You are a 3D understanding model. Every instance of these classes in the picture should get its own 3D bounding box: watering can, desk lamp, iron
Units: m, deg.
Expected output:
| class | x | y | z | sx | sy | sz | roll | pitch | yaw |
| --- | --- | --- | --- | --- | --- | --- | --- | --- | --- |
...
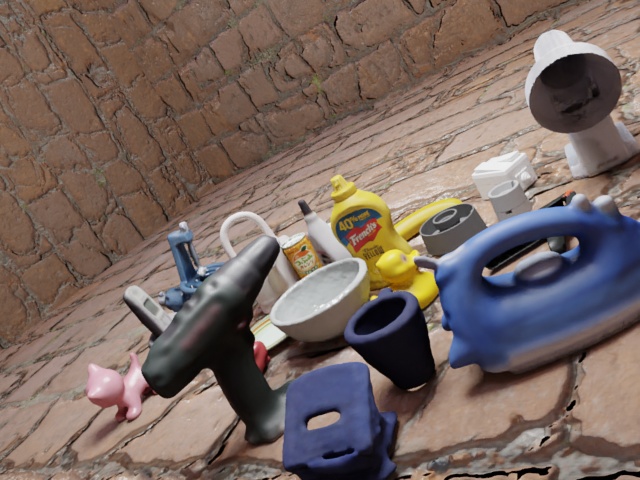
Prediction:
| class | x | y | z | sx | sy | sz | roll | pitch | yaw |
| --- | --- | --- | --- | --- | --- | --- | --- | --- | --- |
| watering can | -0.109 | 0.035 | 1.073 | 0.101 | 0.194 | 0.172 | -42 | 19 | -31 |
| desk lamp | 0.381 | -0.203 | 0.852 | 0.117 | 0.214 | 0.203 | -24 | 18 | 25 |
| iron | 0.228 | 0.026 | 0.577 | 0.258 | 0.141 | 0.118 | -27 | 17 | 14 |

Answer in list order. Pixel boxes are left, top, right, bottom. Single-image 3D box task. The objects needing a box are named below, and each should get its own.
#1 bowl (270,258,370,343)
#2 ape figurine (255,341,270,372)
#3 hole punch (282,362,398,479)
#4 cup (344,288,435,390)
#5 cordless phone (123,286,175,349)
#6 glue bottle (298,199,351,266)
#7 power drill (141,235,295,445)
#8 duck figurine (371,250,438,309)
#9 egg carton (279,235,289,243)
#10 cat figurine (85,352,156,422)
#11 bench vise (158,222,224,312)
| class | x | y | z | sx | sy | sz | roll | pitch | yaw |
| --- | --- | --- | --- | --- | --- | --- | --- | --- | --- |
| bowl | 0.012 | 0.103 | 0.866 | 0.167 | 0.075 | 0.167 | -29 | 16 | 9 |
| ape figurine | -0.128 | 0.174 | 0.879 | 0.077 | 0.092 | 0.076 | -20 | 20 | 34 |
| hole punch | 0.016 | 0.188 | 0.574 | 0.108 | 0.091 | 0.101 | -24 | 18 | 25 |
| cup | 0.089 | 0.114 | 0.655 | 0.091 | 0.095 | 0.118 | -26 | 17 | 18 |
| cordless phone | -0.290 | 0.147 | 1.085 | 0.094 | 0.185 | 0.147 | -30 | 16 | 6 |
| glue bottle | 0.009 | 0.004 | 0.989 | 0.037 | 0.173 | 0.078 | -39 | 18 | -25 |
| power drill | -0.093 | 0.136 | 0.716 | 0.230 | 0.209 | 0.075 | -40 | 18 | -27 |
| duck figurine | 0.109 | 0.057 | 0.805 | 0.104 | 0.086 | 0.077 | -33 | 16 | -6 |
| egg carton | -0.092 | 0.048 | 1.231 | 0.107 | 0.069 | 0.150 | -32 | 16 | 0 |
| cat figurine | -0.353 | 0.253 | 1.006 | 0.067 | 0.118 | 0.128 | -18 | 21 | 38 |
| bench vise | -0.272 | 0.081 | 1.186 | 0.207 | 0.220 | 0.121 | -29 | 16 | 9 |
